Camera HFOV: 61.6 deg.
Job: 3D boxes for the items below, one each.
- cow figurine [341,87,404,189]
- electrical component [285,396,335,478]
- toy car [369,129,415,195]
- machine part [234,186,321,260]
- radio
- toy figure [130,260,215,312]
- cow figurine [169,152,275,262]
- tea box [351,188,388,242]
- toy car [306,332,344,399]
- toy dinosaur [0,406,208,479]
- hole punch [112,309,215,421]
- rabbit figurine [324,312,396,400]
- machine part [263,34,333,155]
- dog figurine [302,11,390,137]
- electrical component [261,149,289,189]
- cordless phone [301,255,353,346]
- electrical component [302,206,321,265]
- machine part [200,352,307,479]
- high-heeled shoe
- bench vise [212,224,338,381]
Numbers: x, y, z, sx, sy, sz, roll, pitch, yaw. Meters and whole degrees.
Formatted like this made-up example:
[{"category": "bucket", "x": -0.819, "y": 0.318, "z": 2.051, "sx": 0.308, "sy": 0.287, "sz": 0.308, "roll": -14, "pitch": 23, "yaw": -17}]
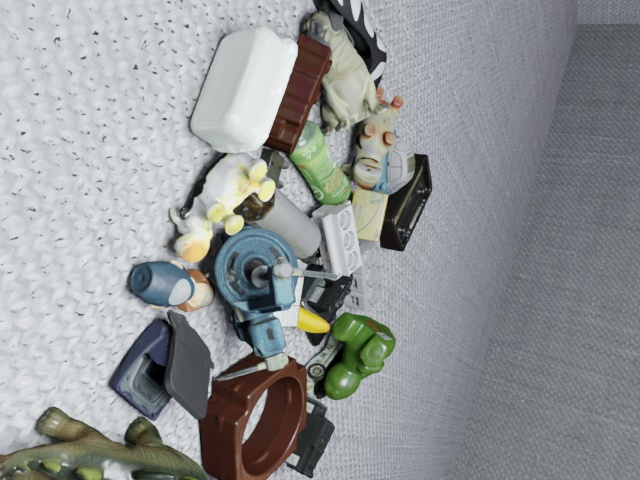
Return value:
[{"category": "cow figurine", "x": 0.101, "y": -0.191, "z": 1.073, "sx": 0.127, "sy": 0.085, "sz": 0.195, "roll": 124, "pitch": -19, "yaw": -65}, {"category": "electrical component", "x": -0.040, "y": 0.370, "z": 1.037, "sx": 0.134, "sy": 0.115, "sz": 0.058, "roll": -61, "pitch": 148, "yaw": -21}, {"category": "toy car", "x": 0.157, "y": -0.166, "z": 1.175, "sx": 0.109, "sy": 0.103, "sz": 0.161, "roll": -28, "pitch": 126, "yaw": -54}, {"category": "machine part", "x": -0.066, "y": -0.030, "z": 0.880, "sx": 0.243, "sy": 0.079, "sz": 0.079, "roll": 40, "pitch": 67, "yaw": -56}, {"category": "radio", "x": 0.198, "y": -0.091, "z": 1.297, "sx": 0.229, "sy": 0.073, "sz": 0.131, "roll": -58, "pitch": 145, "yaw": -29}, {"category": "toy figure", "x": -0.190, "y": 0.067, "z": 0.733, "sx": 0.064, "sy": 0.058, "sz": 0.154, "roll": -40, "pitch": 153, "yaw": 12}, {"category": "cow figurine", "x": -0.148, "y": -0.052, "z": 0.735, "sx": 0.167, "sy": 0.098, "sz": 0.068, "roll": -47, "pitch": 145, "yaw": -12}, {"category": "tea box", "x": 0.095, "y": -0.049, "z": 1.089, "sx": 0.169, "sy": 0.068, "sz": 0.098, "roll": 0, "pitch": 102, "yaw": -84}, {"category": "toy car", "x": 0.019, "y": 0.259, "z": 1.155, "sx": 0.202, "sy": 0.056, "sz": 0.073, "roll": -46, "pitch": 144, "yaw": -40}, {"category": "toy dinosaur", "x": -0.200, "y": 0.305, "z": 0.666, "sx": 0.470, "sy": 0.199, "sz": 0.105, "roll": 40, "pitch": 69, "yaw": -55}, {"category": "hole punch", "x": -0.208, "y": 0.177, "z": 0.731, "sx": 0.116, "sy": 0.092, "sz": 0.142, "roll": -89, "pitch": 161, "yaw": -44}, {"category": "rabbit figurine", "x": 0.066, "y": 0.238, "z": 1.082, "sx": 0.170, "sy": 0.121, "sz": 0.159, "roll": -58, "pitch": 160, "yaw": 9}, {"category": "machine part", "x": -0.034, "y": -0.210, "z": 0.799, "sx": 0.179, "sy": 0.056, "sz": 0.179, "roll": -157, "pitch": -91, "yaw": -86}, {"category": "dog figurine", "x": 0.028, "y": -0.292, "z": 0.938, "sx": 0.121, "sy": 0.172, "sz": 0.190, "roll": -27, "pitch": 100, "yaw": -14}, {"category": "electrical component", "x": -0.081, "y": -0.116, "z": 0.873, "sx": 0.094, "sy": 0.021, "sz": 0.063, "roll": 22, "pitch": 83, "yaw": -63}, {"category": "cordless phone", "x": 0.013, "y": 0.129, "z": 1.089, "sx": 0.146, "sy": 0.089, "sz": 0.184, "roll": -57, "pitch": 155, "yaw": -31}, {"category": "electrical component", "x": -0.003, "y": -0.002, "z": 1.025, "sx": 0.102, "sy": 0.045, "sz": 0.078, "roll": -61, "pitch": 148, "yaw": -25}, {"category": "machine part", "x": -0.110, "y": 0.304, "z": 0.925, "sx": 0.201, "sy": 0.087, "sz": 0.201, "roll": -27, "pitch": 125, "yaw": -52}, {"category": "high-heeled shoe", "x": 0.044, "y": -0.342, "z": 0.951, "sx": 0.145, "sy": 0.086, "sz": 0.248, "roll": -26, "pitch": 124, "yaw": -42}, {"category": "bench vise", "x": -0.078, "y": 0.077, "z": 0.739, "sx": 0.129, "sy": 0.240, "sz": 0.223, "roll": -2, "pitch": 81, "yaw": -22}]
